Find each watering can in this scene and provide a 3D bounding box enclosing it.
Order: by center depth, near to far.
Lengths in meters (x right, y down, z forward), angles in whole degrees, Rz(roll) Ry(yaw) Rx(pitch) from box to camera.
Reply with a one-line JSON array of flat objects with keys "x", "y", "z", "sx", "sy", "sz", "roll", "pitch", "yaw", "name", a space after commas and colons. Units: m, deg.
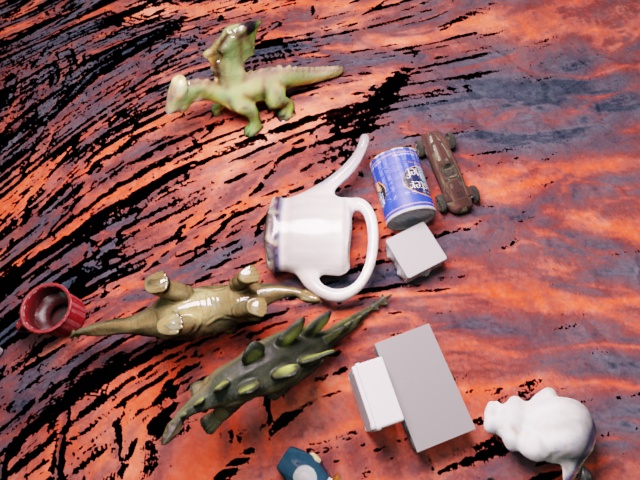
[{"x": 0.003, "y": -0.051, "z": 1.020, "sx": 0.224, "sy": 0.102, "sz": 0.353, "roll": 1, "pitch": 71, "yaw": 3, "name": "watering can"}]

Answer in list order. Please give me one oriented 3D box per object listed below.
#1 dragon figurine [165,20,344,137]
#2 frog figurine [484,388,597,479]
[{"x": -0.136, "y": -0.356, "z": 1.092, "sx": 0.412, "sy": 0.238, "sz": 0.124, "roll": -30, "pitch": 66, "yaw": -9, "name": "dragon figurine"}, {"x": 0.363, "y": 0.302, "z": 0.858, "sx": 0.160, "sy": 0.120, "sz": 0.140, "roll": 30, "pitch": 52, "yaw": 17, "name": "frog figurine"}]
